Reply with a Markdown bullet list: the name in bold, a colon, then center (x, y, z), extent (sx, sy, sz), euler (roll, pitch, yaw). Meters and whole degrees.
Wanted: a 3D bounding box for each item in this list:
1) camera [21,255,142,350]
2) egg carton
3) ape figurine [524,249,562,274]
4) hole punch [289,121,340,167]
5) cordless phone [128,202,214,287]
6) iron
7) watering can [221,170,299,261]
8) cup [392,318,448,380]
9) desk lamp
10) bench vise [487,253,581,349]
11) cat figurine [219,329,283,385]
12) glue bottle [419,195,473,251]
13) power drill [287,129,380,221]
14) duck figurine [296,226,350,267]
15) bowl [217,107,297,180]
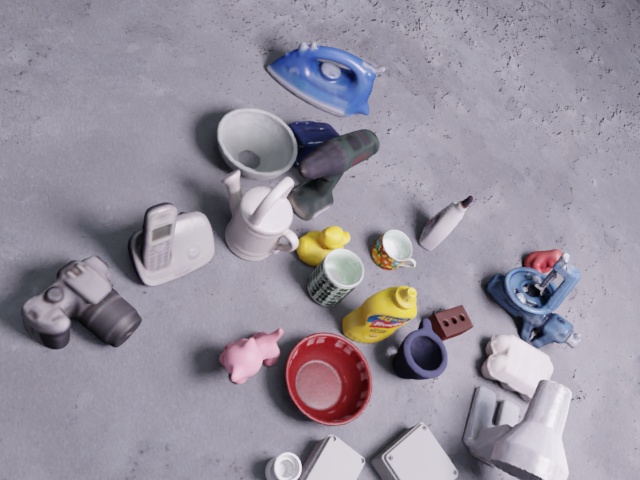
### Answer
- **camera**: center (-0.354, 0.109, 0.878), extent (0.137, 0.100, 0.143), euler (40, 54, 1)
- **egg carton**: center (0.403, 0.261, 1.166), extent (0.150, 0.069, 0.107), euler (29, 54, -7)
- **ape figurine**: center (0.524, 0.053, 1.327), extent (0.078, 0.092, 0.076), euler (-6, 65, -28)
- **hole punch**: center (-0.014, -0.217, 1.230), extent (0.109, 0.091, 0.101), euler (-7, 66, -28)
- **cordless phone**: center (-0.237, -0.010, 0.949), extent (0.148, 0.184, 0.094), euler (-28, 76, -34)
- **iron**: center (0.017, -0.389, 1.311), extent (0.259, 0.141, 0.118), euler (18, 56, -15)
- **watering can**: center (-0.107, -0.051, 1.027), extent (0.173, 0.193, 0.101), euler (24, 55, -10)
- **cup**: center (0.177, 0.212, 1.072), extent (0.092, 0.094, 0.118), euler (18, 56, -15)
- **desk lamp**: center (0.349, 0.339, 1.006), extent (0.118, 0.213, 0.203), euler (30, 54, -6)
- **bench vise**: center (0.481, 0.119, 1.190), extent (0.207, 0.219, 0.122), euler (35, 54, -3)
- **cat figurine**: center (-0.112, 0.185, 0.938), extent (0.128, 0.117, 0.067), euler (-30, 78, -35)
- **glue bottle**: center (0.273, -0.046, 1.216), extent (0.037, 0.173, 0.078), euler (31, 54, -6)
- **power drill**: center (0.013, -0.128, 1.119), extent (0.075, 0.208, 0.230), euler (48, 54, 7)
- **duck figurine**: center (0.010, 0.004, 1.118), extent (0.105, 0.086, 0.077), euler (-4, 64, -27)
- **bowl**: center (-0.134, -0.182, 1.164), extent (0.168, 0.074, 0.167), euler (12, 58, -19)
